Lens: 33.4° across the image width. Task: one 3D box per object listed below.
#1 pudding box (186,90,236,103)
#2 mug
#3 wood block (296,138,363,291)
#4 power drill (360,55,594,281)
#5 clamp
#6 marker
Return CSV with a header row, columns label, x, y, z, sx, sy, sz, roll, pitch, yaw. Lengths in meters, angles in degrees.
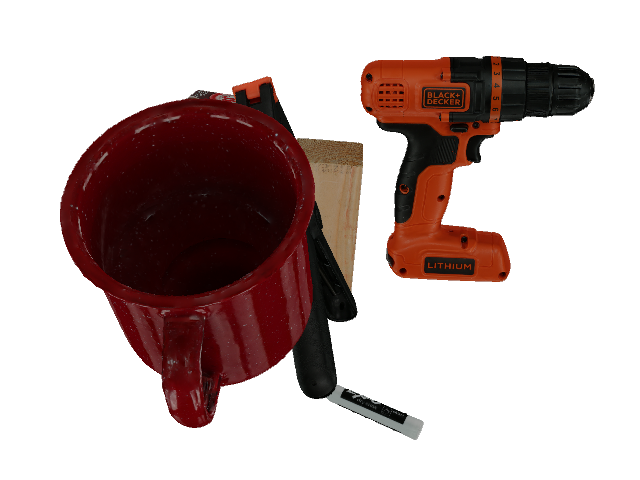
label,x,y,z,sx,sy,sz,roll,pitch,yaw
pudding box,-0.123,-0.140,1.255,0.090,0.039,0.113,9,29,13
mug,-0.045,0.016,0.412,0.093,0.117,0.081,-4,-33,2
wood block,0.003,-0.020,1.395,0.090,0.206,0.091,4,25,0
power drill,0.125,-0.060,0.879,0.184,0.188,0.057,2,24,6
clamp,-0.016,-0.009,0.748,0.036,0.210,0.164,-15,5,10
marker,0.037,0.153,0.993,0.121,0.020,0.020,22,6,15
